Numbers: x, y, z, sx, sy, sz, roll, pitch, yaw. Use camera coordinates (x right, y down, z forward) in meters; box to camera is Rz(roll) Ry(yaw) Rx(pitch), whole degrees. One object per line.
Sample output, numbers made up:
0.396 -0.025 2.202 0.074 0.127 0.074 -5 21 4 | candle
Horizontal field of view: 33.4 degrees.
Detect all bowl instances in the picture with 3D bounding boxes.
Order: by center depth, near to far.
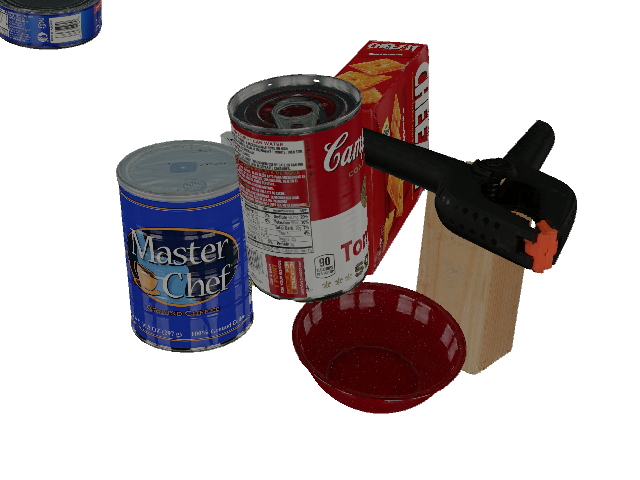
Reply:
0.052 0.109 0.996 0.162 0.055 0.162 3 37 -3 | bowl

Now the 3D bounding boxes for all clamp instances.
0.107 -0.039 0.742 0.164 0.036 0.210 -1 27 -5 | clamp

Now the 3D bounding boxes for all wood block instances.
0.168 0.029 1.177 0.090 0.206 0.090 19 25 33 | wood block

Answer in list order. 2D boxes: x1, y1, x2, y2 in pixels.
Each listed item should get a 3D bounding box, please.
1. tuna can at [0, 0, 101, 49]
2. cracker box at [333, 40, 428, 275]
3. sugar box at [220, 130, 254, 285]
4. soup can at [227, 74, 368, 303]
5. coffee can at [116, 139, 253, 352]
-0.215 -0.183 0.842 0.086 0.034 0.086 4 35 -3 | tuna can
0.051 -0.086 1.033 0.072 0.164 0.213 7 28 18 | cracker box
-0.093 -0.041 1.326 0.048 0.176 0.093 -11 25 -14 | sugar box
-0.010 -0.027 0.559 0.068 0.102 0.068 -3 31 2 | soup can
-0.106 0.003 0.855 0.103 0.140 0.103 0 28 0 | coffee can
